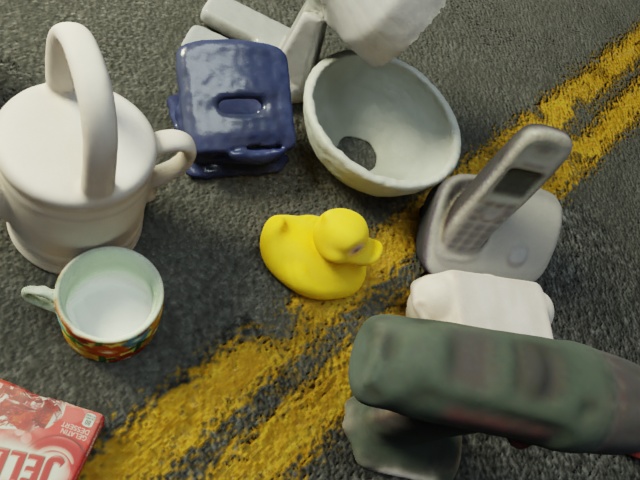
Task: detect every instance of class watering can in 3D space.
[{"bbox_3d":[-0.168,-0.054,0.381,0.173,0.193,0.101,-37,82,-34],"label":"watering can"}]

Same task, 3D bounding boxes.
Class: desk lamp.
[{"bbox_3d":[-0.006,-0.223,0.531,0.203,0.213,0.118,23,57,-11],"label":"desk lamp"}]

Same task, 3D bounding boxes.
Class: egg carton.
[{"bbox_3d":[0.151,0.085,0.524,0.151,0.069,0.107,8,61,-20],"label":"egg carton"}]

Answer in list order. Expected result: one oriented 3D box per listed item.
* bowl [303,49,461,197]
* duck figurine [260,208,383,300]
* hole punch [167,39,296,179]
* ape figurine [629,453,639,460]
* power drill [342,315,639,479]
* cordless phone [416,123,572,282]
[{"bbox_3d":[0.053,-0.106,0.579,0.168,0.074,0.167,11,60,-19],"label":"bowl"},{"bbox_3d":[0.005,0.002,0.493,0.105,0.086,0.077,24,57,-10],"label":"duck figurine"},{"bbox_3d":[-0.075,-0.117,0.518,0.109,0.091,0.101,-9,68,-27],"label":"hole punch"},{"bbox_3d":[0.323,0.168,0.542,0.076,0.092,0.078,8,61,-20],"label":"ape figurine"},{"bbox_3d":[0.113,0.120,0.404,0.230,0.208,0.075,17,58,-15],"label":"power drill"},{"bbox_3d":[0.185,-0.030,0.530,0.148,0.184,0.094,5,62,-21],"label":"cordless phone"}]
